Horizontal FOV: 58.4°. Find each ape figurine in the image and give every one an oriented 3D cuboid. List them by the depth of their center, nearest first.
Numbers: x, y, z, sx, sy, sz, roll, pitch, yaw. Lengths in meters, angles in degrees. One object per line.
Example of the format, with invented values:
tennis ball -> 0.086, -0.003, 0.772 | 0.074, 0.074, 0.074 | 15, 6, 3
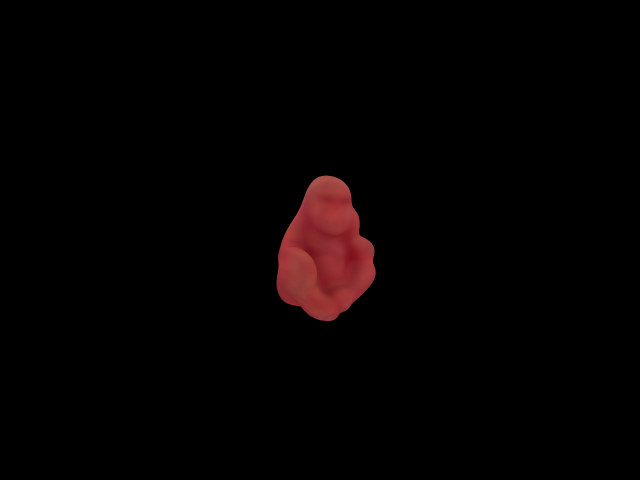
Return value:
ape figurine -> 0.004, 0.001, 0.400 | 0.078, 0.092, 0.076 | -4, 10, -23
